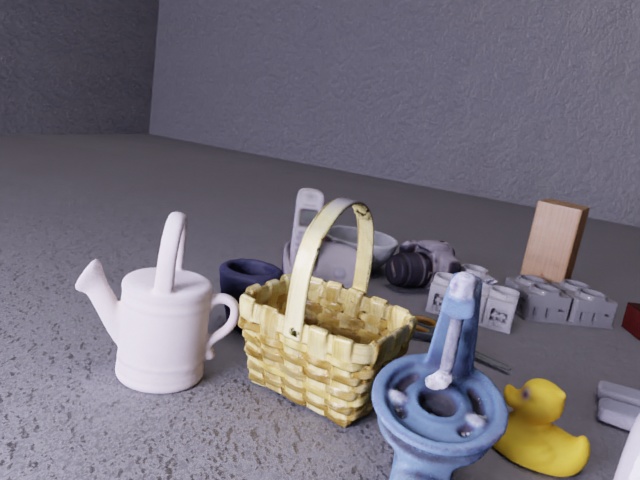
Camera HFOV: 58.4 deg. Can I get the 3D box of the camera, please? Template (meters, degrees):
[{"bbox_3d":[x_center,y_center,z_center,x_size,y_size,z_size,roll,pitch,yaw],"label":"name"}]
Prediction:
[{"bbox_3d":[0.195,0.045,1.159,0.137,0.101,0.142,1,16,-30],"label":"camera"}]

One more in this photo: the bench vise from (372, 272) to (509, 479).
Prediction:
[{"bbox_3d":[0.111,0.120,0.548,0.121,0.220,0.207,9,14,-1],"label":"bench vise"}]

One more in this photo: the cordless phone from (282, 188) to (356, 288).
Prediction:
[{"bbox_3d":[0.009,0.004,1.031,0.148,0.185,0.094,5,14,-15],"label":"cordless phone"}]

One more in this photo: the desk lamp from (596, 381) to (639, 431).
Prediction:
[{"bbox_3d":[0.469,0.144,0.694,0.202,0.213,0.118,14,15,21],"label":"desk lamp"}]

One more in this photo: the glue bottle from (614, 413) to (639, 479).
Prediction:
[{"bbox_3d":[0.284,0.185,0.494,0.037,0.173,0.078,19,17,35],"label":"glue bottle"}]

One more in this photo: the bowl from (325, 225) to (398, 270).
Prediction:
[{"bbox_3d":[0.081,0.025,1.226,0.167,0.075,0.167,8,14,-2],"label":"bowl"}]

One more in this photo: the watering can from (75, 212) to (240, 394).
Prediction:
[{"bbox_3d":[-0.180,0.063,0.645,0.173,0.194,0.100,2,15,-27],"label":"watering can"}]

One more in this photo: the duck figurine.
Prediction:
[{"bbox_3d":[0.238,0.194,0.613,0.104,0.086,0.078,18,16,32],"label":"duck figurine"}]

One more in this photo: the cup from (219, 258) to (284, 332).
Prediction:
[{"bbox_3d":[-0.098,0.087,0.814,0.092,0.095,0.117,3,15,-24],"label":"cup"}]
